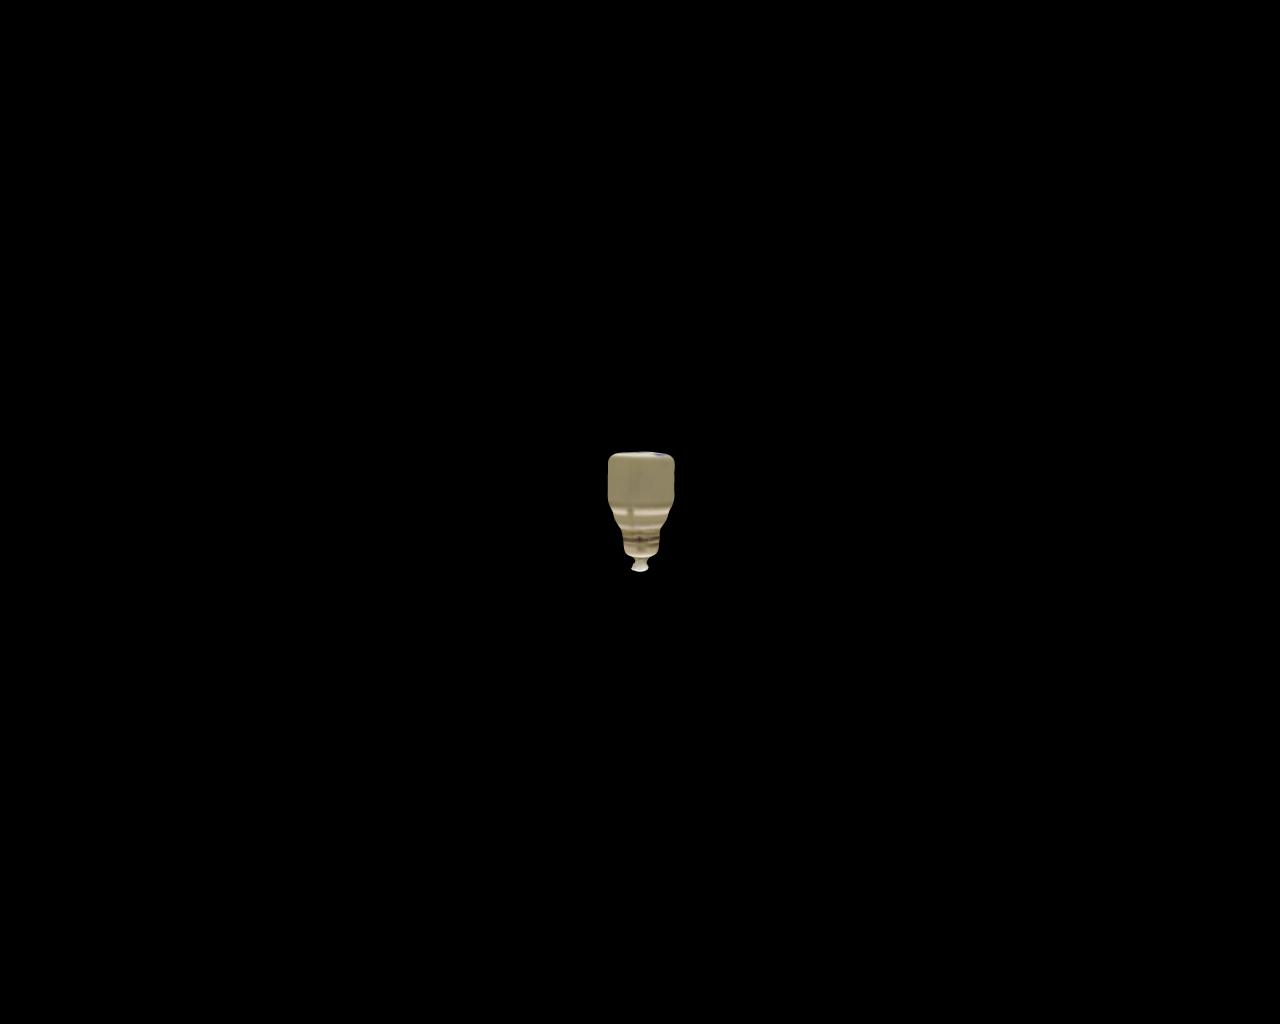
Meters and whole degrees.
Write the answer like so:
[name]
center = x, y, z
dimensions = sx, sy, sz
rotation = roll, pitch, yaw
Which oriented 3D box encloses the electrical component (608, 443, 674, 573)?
[electrical component]
center = 0.001, -0.003, 0.650
dimensions = 0.040, 0.078, 0.040
rotation = 0, 5, 0
